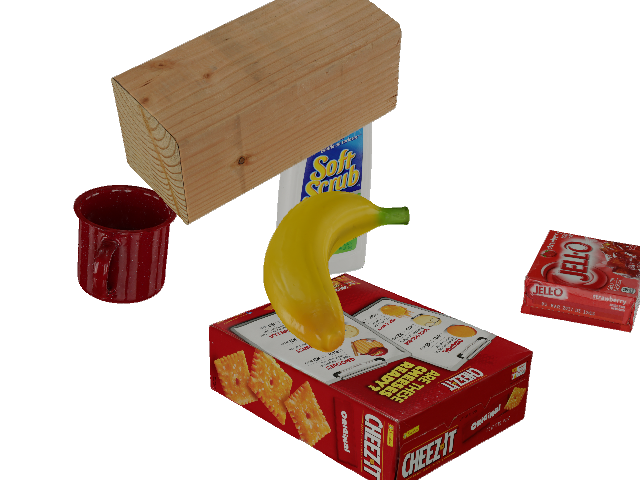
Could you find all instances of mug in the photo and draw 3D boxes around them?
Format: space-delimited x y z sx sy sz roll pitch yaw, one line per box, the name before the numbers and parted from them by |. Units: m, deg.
mug | -0.184 0.011 0.978 0.093 0.081 0.117 10 28 1

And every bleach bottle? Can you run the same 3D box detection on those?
bleach bottle | 0.001 -0.089 1.082 0.102 0.251 0.068 -5 27 -12

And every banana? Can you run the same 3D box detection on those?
banana | 0.002 0.007 0.629 0.070 0.037 0.197 3 24 16

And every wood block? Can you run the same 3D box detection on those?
wood block | -0.045 -0.113 0.827 0.205 0.091 0.090 -31 56 -24

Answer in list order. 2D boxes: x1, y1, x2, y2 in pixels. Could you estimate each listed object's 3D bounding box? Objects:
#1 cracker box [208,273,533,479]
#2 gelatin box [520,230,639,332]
cracker box | 0.037 0.108 0.873 0.163 0.072 0.214 -19 29 -40
gelatin box | 0.183 0.026 0.730 0.073 0.030 0.089 11 25 20
